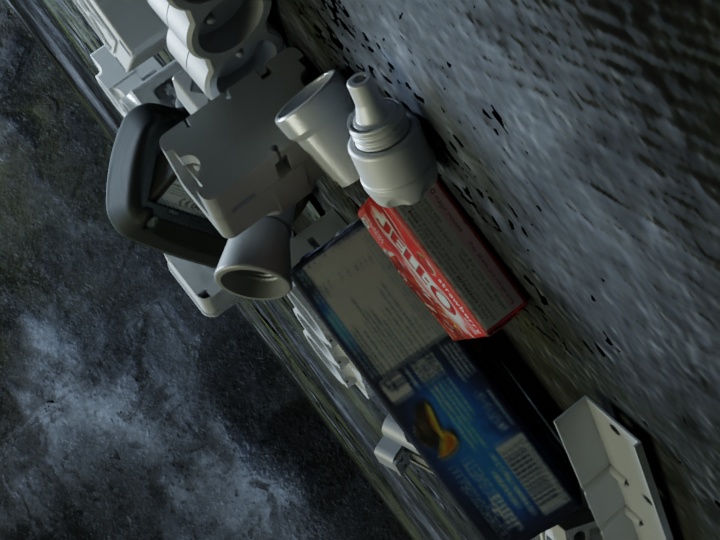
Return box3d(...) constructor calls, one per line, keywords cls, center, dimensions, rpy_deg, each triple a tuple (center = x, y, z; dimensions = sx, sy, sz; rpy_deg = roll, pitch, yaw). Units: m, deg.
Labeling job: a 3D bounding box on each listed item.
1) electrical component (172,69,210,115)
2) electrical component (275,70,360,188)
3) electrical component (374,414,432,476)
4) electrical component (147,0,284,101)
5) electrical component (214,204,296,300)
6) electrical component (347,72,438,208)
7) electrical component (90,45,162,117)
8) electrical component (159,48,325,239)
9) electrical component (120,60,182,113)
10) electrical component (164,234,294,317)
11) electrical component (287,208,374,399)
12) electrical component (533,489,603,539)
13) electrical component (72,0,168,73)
box3d(cls="electrical component", center=(-0.085, -0.105, 0.723), dimensions=(0.065, 0.047, 0.076), rpy_deg=(52, 171, 4))
box3d(cls="electrical component", center=(-0.013, -0.069, 0.531), dimensions=(0.046, 0.040, 0.040), rpy_deg=(49, 172, -18))
box3d(cls="electrical component", center=(0.057, 0.123, 0.810), dimensions=(0.057, 0.078, 0.058), rpy_deg=(25, 157, 30))
box3d(cls="electrical component", center=(-0.086, -0.150, 0.547), dimensions=(0.073, 0.052, 0.138), rpy_deg=(50, 170, 19))
box3d(cls="electrical component", center=(-0.057, -0.021, 0.616), dimensions=(0.044, 0.044, 0.065), rpy_deg=(70, -156, -61))
box3d(cls="electrical component", center=(0.010, -0.058, 0.469), dimensions=(0.035, 0.035, 0.061), rpy_deg=(42, 163, 49))
box3d(cls="electrical component", center=(-0.227, -0.188, 1.083), dimensions=(0.089, 0.056, 0.050), rpy_deg=(48, 170, 26))
box3d(cls="electrical component", center=(-0.053, -0.066, 0.580), dimensions=(0.050, 0.089, 0.055), rpy_deg=(49, 170, 22))
box3d(cls="electrical component", center=(-0.142, -0.106, 0.955), dimensions=(0.150, 0.062, 0.089), rpy_deg=(55, 171, -11))
box3d(cls="electrical component", center=(-0.124, -0.017, 1.038), dimensions=(0.078, 0.113, 0.057), rpy_deg=(50, 167, 18))
box3d(cls="electrical component", center=(-0.010, 0.033, 0.821), dimensions=(0.089, 0.062, 0.150), rpy_deg=(49, 170, 21))
box3d(cls="electrical component", center=(0.130, 0.160, 0.644), dimensions=(0.055, 0.048, 0.066), rpy_deg=(-151, 47, -72))
box3d(cls="electrical component", center=(-0.175, -0.204, 0.767), dimensions=(0.108, 0.056, 0.109), rpy_deg=(55, 170, -12))
